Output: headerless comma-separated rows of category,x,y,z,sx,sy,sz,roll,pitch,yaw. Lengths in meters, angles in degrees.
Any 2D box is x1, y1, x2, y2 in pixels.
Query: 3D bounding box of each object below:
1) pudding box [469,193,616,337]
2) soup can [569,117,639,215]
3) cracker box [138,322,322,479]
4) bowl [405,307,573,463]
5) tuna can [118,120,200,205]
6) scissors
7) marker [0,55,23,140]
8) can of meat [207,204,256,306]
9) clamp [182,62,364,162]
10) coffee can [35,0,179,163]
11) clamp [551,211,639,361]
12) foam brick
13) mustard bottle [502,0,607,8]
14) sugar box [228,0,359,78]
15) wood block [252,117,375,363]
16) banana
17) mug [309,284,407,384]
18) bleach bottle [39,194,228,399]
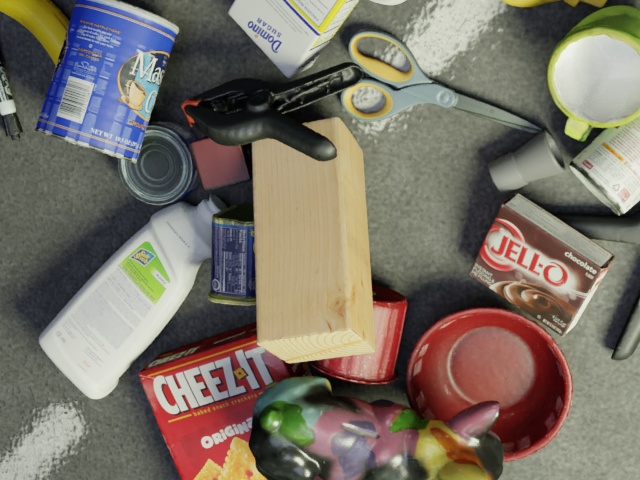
pudding box,0.207,0.023,1.003,0.113,0.039,0.090,34,132,18
soup can,0.283,-0.080,0.957,0.102,0.068,0.068,-45,90,7
cracker box,-0.075,0.206,1.131,0.164,0.072,0.214,-19,97,18
bowl,0.168,0.136,1.058,0.162,0.055,0.162,4,105,14
tuna can,-0.165,-0.079,1.103,0.086,0.033,0.086,3,104,14
scissors,0.104,-0.126,1.031,0.202,0.016,0.096,36,111,4
marker,-0.340,-0.166,1.135,0.020,0.020,0.121,-11,101,17
can of meat,-0.073,0.012,1.067,0.057,0.102,0.084,5,103,15
clamp,-0.042,-0.127,0.996,0.172,0.120,0.039,11,137,24
coffee can,-0.207,-0.157,1.041,0.103,0.102,0.140,18,92,10
clamp,0.322,0.014,0.997,0.210,0.036,0.164,-25,98,23
foam brick,-0.089,-0.083,1.059,0.051,0.078,0.053,-14,100,14
mustard bottle,0.175,-0.265,0.955,0.191,0.058,0.096,33,105,5
sugar box,-0.008,-0.241,0.980,0.093,0.048,0.176,48,137,6
wood block,-0.006,0.001,1.002,0.091,0.090,0.206,-9,69,16
banana,-0.273,-0.195,1.104,0.198,0.037,0.070,50,127,0
mug,0.029,0.088,1.060,0.117,0.093,0.081,8,102,-15
bleach bottle,-0.183,0.052,1.127,0.251,0.068,0.102,-43,91,18
